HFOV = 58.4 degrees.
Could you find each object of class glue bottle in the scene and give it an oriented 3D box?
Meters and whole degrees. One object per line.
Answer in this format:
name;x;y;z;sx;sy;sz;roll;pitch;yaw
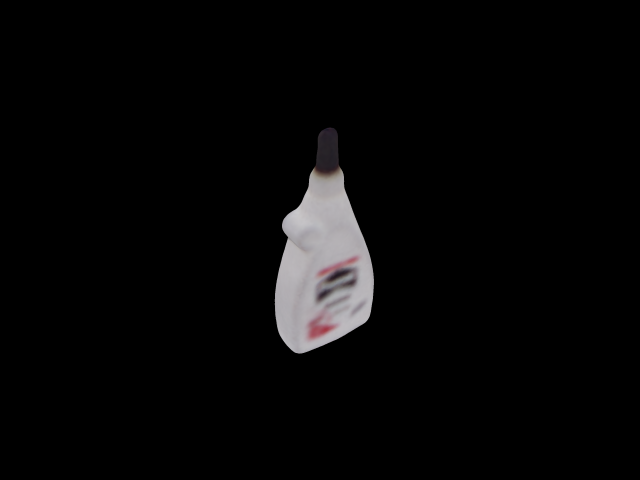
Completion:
glue bottle;0.004;0.001;0.400;0.078;0.173;0.037;-25;44;-28
